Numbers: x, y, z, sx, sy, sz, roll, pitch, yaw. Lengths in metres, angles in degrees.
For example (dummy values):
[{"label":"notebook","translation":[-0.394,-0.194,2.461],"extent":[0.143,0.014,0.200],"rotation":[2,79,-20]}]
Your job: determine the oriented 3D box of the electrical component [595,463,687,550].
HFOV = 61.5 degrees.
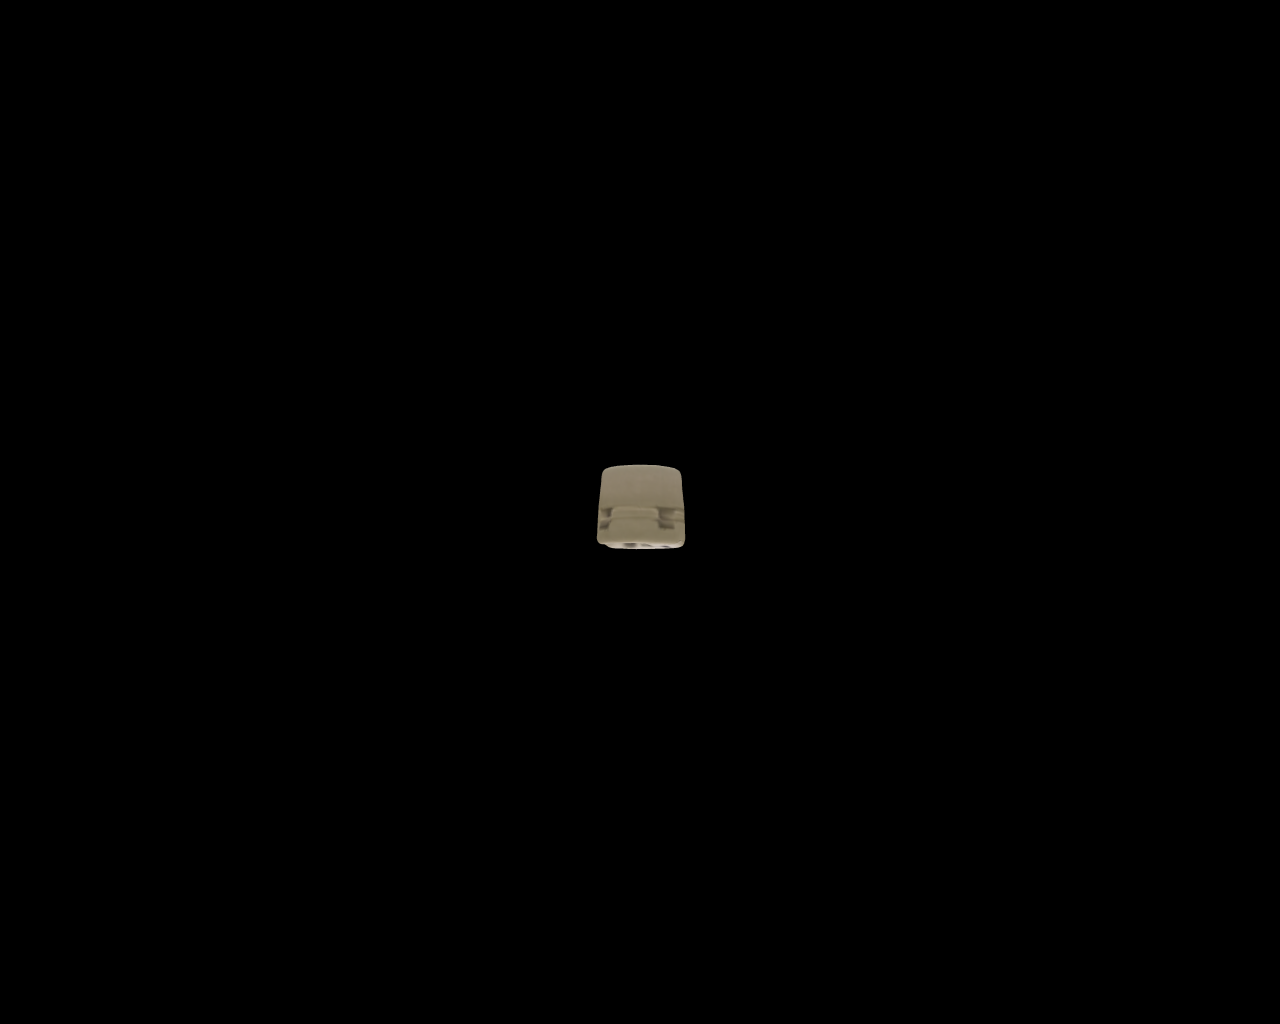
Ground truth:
[{"label":"electrical component","translation":[0.001,-0.003,0.650],"extent":[0.055,0.047,0.055],"rotation":[0,-7,0]}]
